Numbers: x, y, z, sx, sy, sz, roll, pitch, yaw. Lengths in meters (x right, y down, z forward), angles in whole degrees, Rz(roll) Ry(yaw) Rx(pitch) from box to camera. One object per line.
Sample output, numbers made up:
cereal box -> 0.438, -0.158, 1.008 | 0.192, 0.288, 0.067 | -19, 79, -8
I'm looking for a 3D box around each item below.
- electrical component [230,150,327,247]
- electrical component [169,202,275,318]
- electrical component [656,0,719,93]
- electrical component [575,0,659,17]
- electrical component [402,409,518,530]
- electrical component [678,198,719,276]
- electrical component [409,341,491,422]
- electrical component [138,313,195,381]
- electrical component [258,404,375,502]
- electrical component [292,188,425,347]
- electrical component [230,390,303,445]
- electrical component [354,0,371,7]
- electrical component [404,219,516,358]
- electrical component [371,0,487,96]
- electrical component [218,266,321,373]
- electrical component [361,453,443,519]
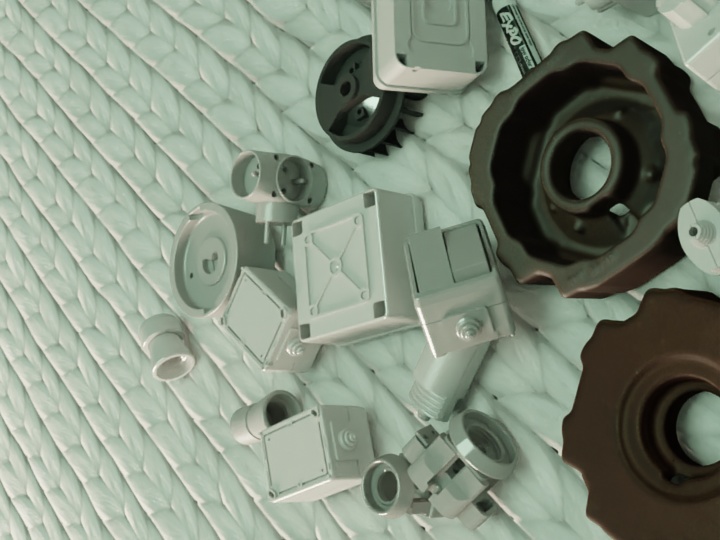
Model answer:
electrical component -> -0.072, -0.061, 0.951 | 0.044, 0.077, 0.079 | -1, 84, 47
electrical component -> -0.124, -0.006, 1.010 | 0.108, 0.060, 0.108 | -9, 77, 46
electrical component -> 0.206, -0.161, 0.650 | 0.047, 0.076, 0.083 | -44, 28, 34
electrical component -> 0.170, -0.198, 0.721 | 0.077, 0.066, 0.047 | -22, 68, 43
electrical component -> 0.076, 0.138, 0.774 | 0.078, 0.058, 0.057 | 48, 117, 18
electrical component -> 0.217, -0.017, 0.632 | 0.043, 0.081, 0.043 | -9, 77, 46
electrical component -> 0.063, 0.077, 0.810 | 0.043, 0.043, 0.081 | 39, 112, 43
electrical component -> -0.196, 0.077, 1.086 | 0.045, 0.045, 0.055 | -51, 50, 29
electrical component -> -0.028, 0.149, 0.883 | 0.096, 0.061, 0.061 | -30, 63, 40
electrical component -> 0.000, 0.000, 0.880 | 0.109, 0.056, 0.108 | -19, 71, 44
electrical component -> -0.087, 0.135, 0.965 | 0.065, 0.044, 0.044 | -24, 67, 48
electrical component -> -0.011, -0.272, 0.940 | 0.076, 0.047, 0.083 | -22, 69, 43
electrical component -> 0.069, 0.012, 0.760 | 0.062, 0.061, 0.096 | -16, 32, 7
electrical component -> 0.051, -0.196, 0.833 | 0.057, 0.078, 0.113 | 151, 119, -69
electrical component -> -0.068, 0.047, 0.942 | 0.096, 0.061, 0.061 | 41, 113, 42
electrical component -> 0.035, 0.164, 0.818 | 0.066, 0.055, 0.048 | 18, 97, 47
